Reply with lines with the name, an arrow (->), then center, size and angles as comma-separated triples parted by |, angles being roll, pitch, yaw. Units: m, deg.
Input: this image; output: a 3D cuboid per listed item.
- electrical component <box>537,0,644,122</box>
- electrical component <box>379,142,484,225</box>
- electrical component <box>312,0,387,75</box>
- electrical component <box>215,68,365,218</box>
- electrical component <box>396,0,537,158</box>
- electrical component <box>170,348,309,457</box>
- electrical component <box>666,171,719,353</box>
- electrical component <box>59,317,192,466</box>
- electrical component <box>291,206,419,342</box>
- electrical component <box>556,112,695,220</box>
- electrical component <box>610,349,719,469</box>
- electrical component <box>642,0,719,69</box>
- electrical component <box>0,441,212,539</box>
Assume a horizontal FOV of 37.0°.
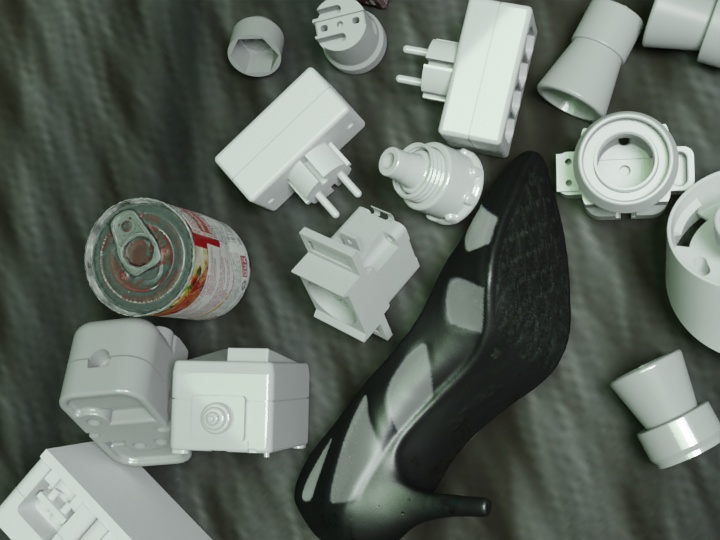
electrical component -> 0.139, -0.127, 0.638 | 0.044, 0.044, 0.065 | 28, 88, 14
electrical component -> 0.039, -0.056, 0.641 | 0.048, 0.062, 0.048 | -21, 62, 44
electrical component -> -0.007, -0.147, 0.671 | 0.040, 0.046, 0.040 | -1, 85, 13
electrical component -> -0.031, -0.067, 0.669 | 0.083, 0.047, 0.075 | -43, 78, 7
electrical component -> 0.060, -0.119, 0.652 | 0.076, 0.047, 0.083 | 13, 89, 14
electrical component -> -0.072, 0.077, 0.642 | 0.062, 0.096, 0.061 | 0, 85, 13
electrical component -> 0.219, -0.008, 0.595 | 0.099, 0.064, 0.099 | -11, 48, 13
electrical component -> -0.137, 0.072, 0.656 | 0.054, 0.095, 0.059 | -7, 54, 13
electrical component -> 0.000, 0.000, 0.644 | 0.042, 0.081, 0.063 | 24, 63, 34
electrical component -> 0.153, -0.059, 0.620 | 0.078, 0.057, 0.058 | -1, 85, 13
electrical component -> 0.175, 0.079, 0.611 | 0.045, 0.045, 0.055 | -28, 80, 10
electrical component -> 0.197, -0.144, 0.623 | 0.055, 0.045, 0.045 | 20, 90, 14
electrical component -> -0.139, 0.179, 0.654 | 0.150, 0.089, 0.061 | 42, 96, 13
